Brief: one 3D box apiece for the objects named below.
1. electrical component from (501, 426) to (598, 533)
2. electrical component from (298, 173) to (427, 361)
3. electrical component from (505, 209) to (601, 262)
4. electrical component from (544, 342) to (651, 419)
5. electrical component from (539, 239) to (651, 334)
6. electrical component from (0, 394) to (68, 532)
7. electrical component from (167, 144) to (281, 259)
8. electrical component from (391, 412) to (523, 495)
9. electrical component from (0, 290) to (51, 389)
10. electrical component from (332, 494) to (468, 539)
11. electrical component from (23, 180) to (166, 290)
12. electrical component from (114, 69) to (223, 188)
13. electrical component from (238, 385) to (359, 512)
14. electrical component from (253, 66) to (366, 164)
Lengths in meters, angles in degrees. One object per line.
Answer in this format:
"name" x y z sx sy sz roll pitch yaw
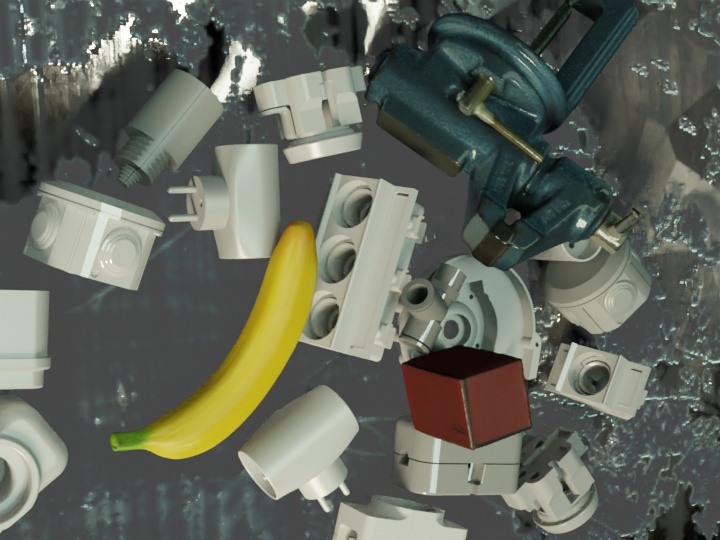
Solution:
"electrical component" 0.157 0.174 0.869 0.078 0.058 0.057 -40 107 -21
"electrical component" 0.000 0.000 0.771 0.063 0.079 0.121 24 81 -49
"electrical component" 0.148 -0.047 0.842 0.044 0.077 0.079 -10 97 -28
"electrical component" 0.199 0.093 0.882 0.064 0.081 0.042 34 76 -49
"electrical component" 0.189 0.007 0.867 0.051 0.080 0.080 44 72 -28
"electrical component" -0.230 0.125 0.655 0.095 0.059 0.053 -41 110 -21
"electrical component" -0.093 -0.046 0.731 0.079 0.043 0.077 -4 94 -28
"electrical component" 0.075 0.137 0.825 0.095 0.054 0.059 6 90 -29
"electrical component" -0.245 0.039 0.633 0.113 0.078 0.057 2 89 -29
"electrical component" 0.029 0.202 0.805 0.089 0.050 0.055 15 85 -28
"electrical component" -0.167 -0.022 0.672 0.080 0.080 0.051 19 89 -28
"electrical component" -0.131 -0.087 0.708 0.043 0.043 0.081 43 73 -23
"electrical component" -0.035 0.137 0.770 0.077 0.044 0.079 -38 109 -22
"electrical component" -0.031 -0.107 0.754 0.078 0.058 0.057 -15 97 -27
